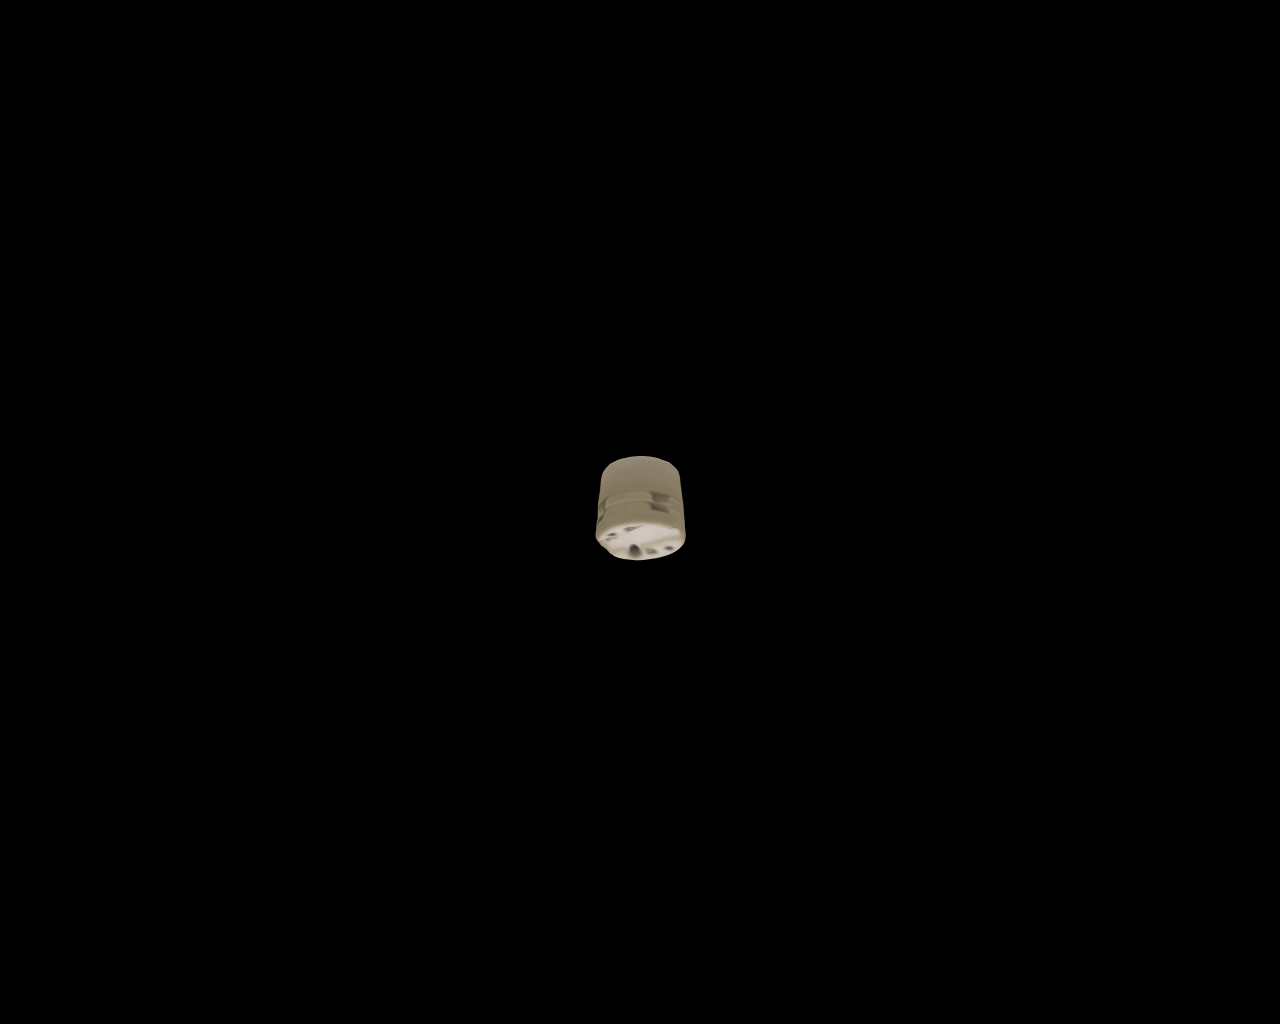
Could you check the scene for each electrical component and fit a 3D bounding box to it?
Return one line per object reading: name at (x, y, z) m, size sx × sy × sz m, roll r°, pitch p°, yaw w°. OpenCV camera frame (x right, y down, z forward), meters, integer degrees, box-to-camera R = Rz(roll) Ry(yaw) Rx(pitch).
electrical component at (0.001, -0.003, 0.650) m, size 0.055 × 0.047 × 0.055 m, roll 0°, pitch -27°, yaw 0°
